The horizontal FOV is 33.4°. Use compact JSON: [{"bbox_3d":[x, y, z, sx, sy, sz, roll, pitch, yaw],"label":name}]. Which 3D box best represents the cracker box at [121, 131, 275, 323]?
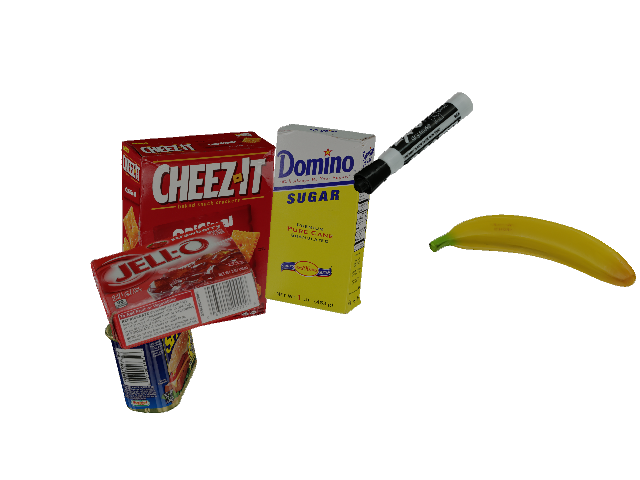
[{"bbox_3d":[-0.140,-0.009,1.218,0.163,0.214,0.072,-8,24,-29],"label":"cracker box"}]

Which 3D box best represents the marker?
[{"bbox_3d":[0.070,-0.073,0.808,0.121,0.020,0.020,-39,18,-24],"label":"marker"}]

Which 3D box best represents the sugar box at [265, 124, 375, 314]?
[{"bbox_3d":[-0.001,-0.022,1.061,0.093,0.176,0.048,9,16,21],"label":"sugar box"}]

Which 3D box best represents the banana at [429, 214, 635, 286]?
[{"bbox_3d":[0.210,0.007,1.039,0.198,0.037,0.069,9,47,23],"label":"banana"}]

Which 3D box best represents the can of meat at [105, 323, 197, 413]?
[{"bbox_3d":[-0.154,0.100,0.998,0.057,0.084,0.102,-2,25,11],"label":"can of meat"}]

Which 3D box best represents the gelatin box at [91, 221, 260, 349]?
[{"bbox_3d":[-0.090,0.025,0.652,0.089,0.030,0.073,-17,29,-13],"label":"gelatin box"}]
